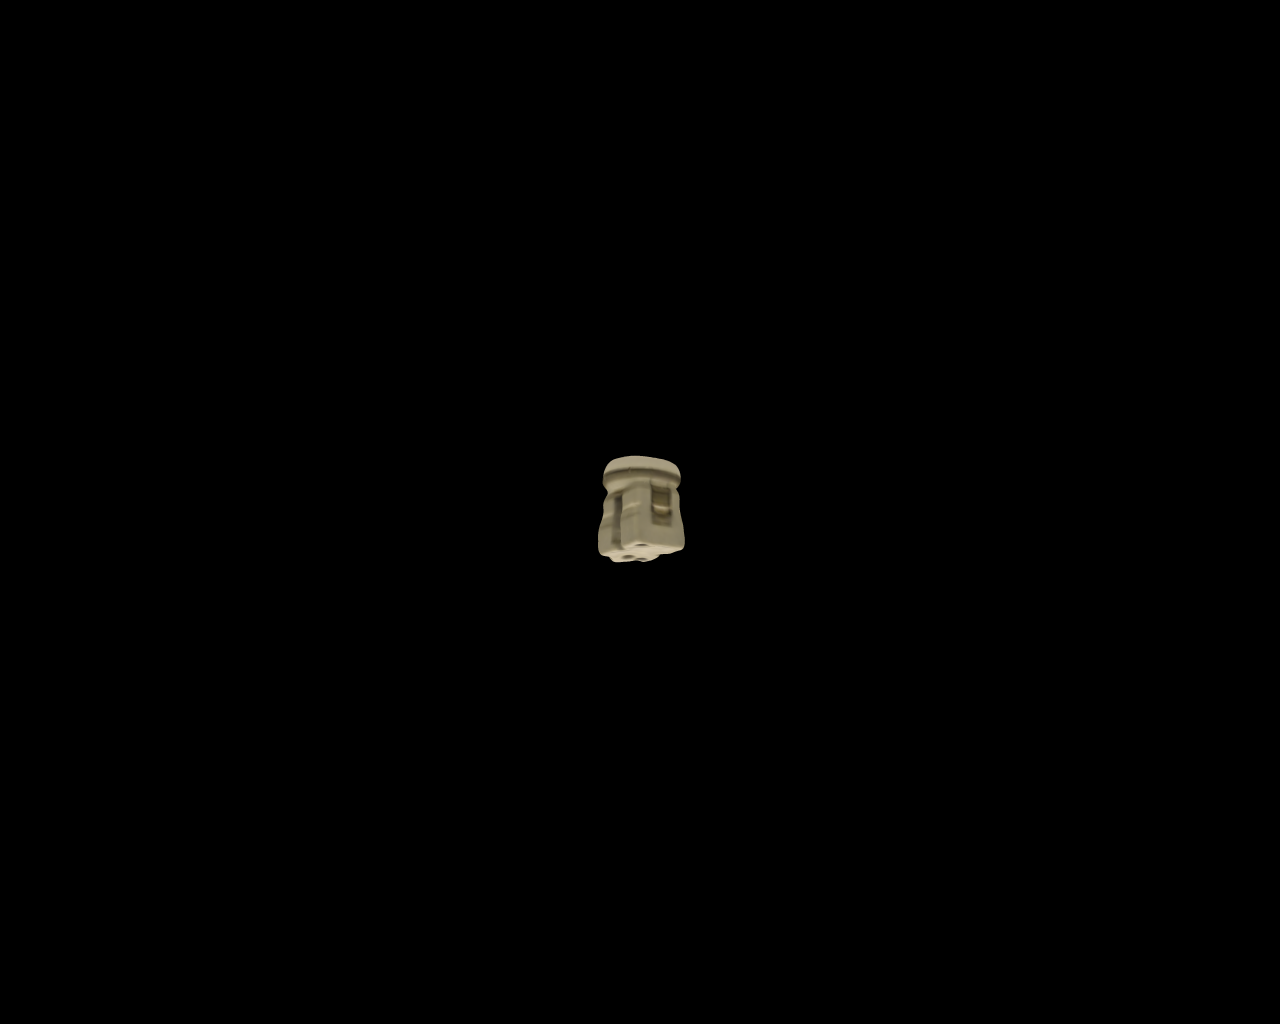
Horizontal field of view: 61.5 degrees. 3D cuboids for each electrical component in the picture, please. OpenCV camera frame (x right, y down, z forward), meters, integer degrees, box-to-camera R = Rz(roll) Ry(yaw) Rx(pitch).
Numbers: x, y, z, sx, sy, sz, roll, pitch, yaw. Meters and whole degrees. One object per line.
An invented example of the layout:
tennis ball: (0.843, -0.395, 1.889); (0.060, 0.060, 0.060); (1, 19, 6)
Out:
electrical component: (0.001, -0.003, 0.650); (0.048, 0.055, 0.066); (11, -19, -34)
